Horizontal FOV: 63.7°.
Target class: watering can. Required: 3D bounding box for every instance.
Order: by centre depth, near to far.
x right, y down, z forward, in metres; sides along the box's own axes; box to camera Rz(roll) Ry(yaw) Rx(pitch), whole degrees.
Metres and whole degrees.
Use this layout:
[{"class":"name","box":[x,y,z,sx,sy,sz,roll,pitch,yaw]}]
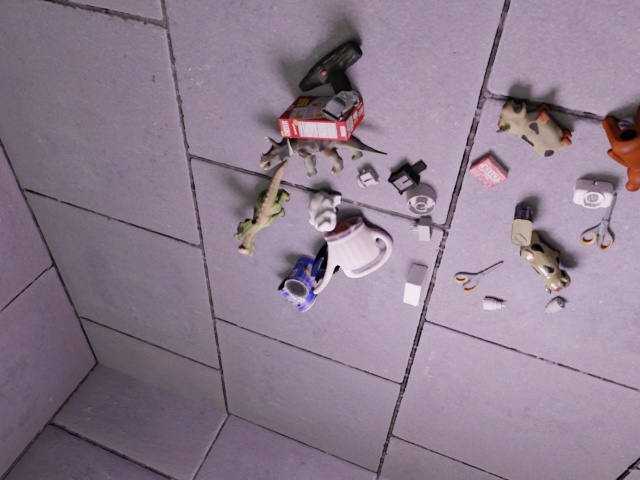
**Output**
[{"class":"watering can","box":[0.088,0.050,1.854,0.346,0.105,0.222,-28,108,8]}]

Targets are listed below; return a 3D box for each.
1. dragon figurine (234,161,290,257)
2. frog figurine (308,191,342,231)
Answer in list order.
[{"class":"dragon figurine","box":[-0.222,-0.088,1.858,0.122,0.248,0.400,28,138,8]},{"class":"frog figurine","box":[0.005,-0.090,1.790,0.122,0.163,0.135,39,135,-8]}]
